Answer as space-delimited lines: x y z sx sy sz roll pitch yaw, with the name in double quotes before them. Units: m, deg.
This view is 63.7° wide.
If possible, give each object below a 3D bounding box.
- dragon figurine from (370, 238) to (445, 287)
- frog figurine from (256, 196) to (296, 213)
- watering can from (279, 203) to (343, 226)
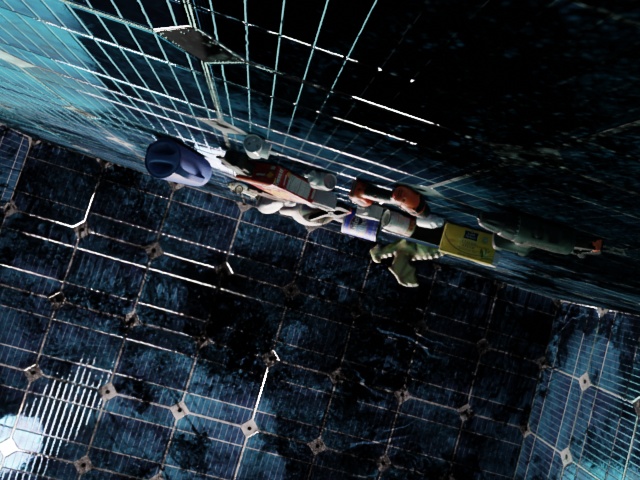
"dragon figurine" 0.379 0.068 2.002 0.412 0.244 0.121 17 172 31
"frog figurine" -0.191 -0.155 2.217 0.159 0.125 0.135 29 154 -12
"watering can" 0.007 -0.108 2.155 0.347 0.104 0.224 7 177 -16
